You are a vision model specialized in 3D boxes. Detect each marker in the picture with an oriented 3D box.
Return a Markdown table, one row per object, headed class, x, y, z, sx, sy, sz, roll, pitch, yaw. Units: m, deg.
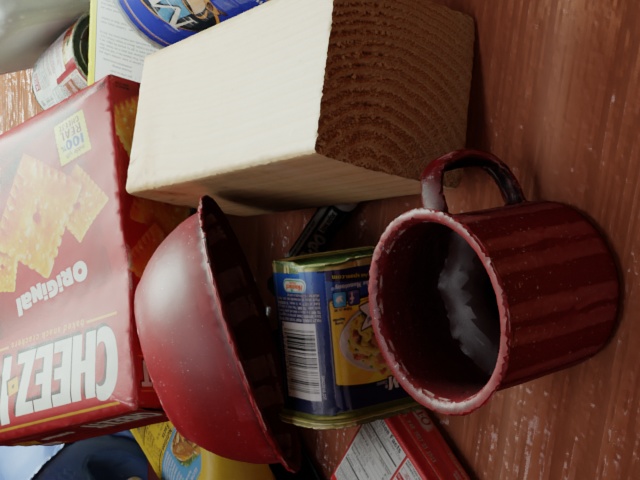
| class | x | y | z | sx | sy | sz | roll | pitch | yaw |
| --- | --- | --- | --- | --- | --- | --- | --- | --- | --- |
| marker | -0.004 | 0.001 | 0.666 | 0.020 | 0.020 | 0.121 | 63 | 142 | 23 |

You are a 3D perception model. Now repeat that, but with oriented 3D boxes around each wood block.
| class | x | y | z | sx | sy | sz | roll | pitch | yaw |
| --- | --- | --- | --- | --- | --- | --- | --- | --- | --- |
| wood block | -0.019 | -0.069 | 0.590 | 0.207 | 0.090 | 0.091 | -6 | 76 | 56 |

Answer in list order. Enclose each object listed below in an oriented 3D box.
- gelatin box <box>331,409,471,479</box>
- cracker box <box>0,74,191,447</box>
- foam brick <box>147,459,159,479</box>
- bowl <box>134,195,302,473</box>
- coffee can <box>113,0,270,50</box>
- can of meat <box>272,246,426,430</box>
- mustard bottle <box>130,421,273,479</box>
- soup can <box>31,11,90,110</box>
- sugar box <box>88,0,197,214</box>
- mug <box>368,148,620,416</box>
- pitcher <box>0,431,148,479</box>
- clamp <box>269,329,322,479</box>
| class | x | y | z | sx | sy | sz | roll | pitch | yaw |
| --- | --- | --- | --- | --- | --- | --- | --- | --- | --- |
| gelatin box | 0.047 | 0.141 | 0.619 | 0.073 | 0.030 | 0.089 | 57 | 141 | 31 |
| cracker box | -0.161 | 0.020 | 0.708 | 0.164 | 0.072 | 0.214 | -18 | 71 | 37 |
| foam brick | -0.091 | 0.174 | 0.807 | 0.078 | 0.051 | 0.053 | 21 | 115 | 51 |
| bowl | -0.061 | 0.059 | 0.595 | 0.162 | 0.055 | 0.162 | -19 | -89 | -87 |
| coffee can | -0.048 | -0.169 | 0.611 | 0.141 | 0.102 | 0.103 | -4 | 95 | 55 |
| can of meat | 0.025 | 0.047 | 0.564 | 0.058 | 0.101 | 0.084 | 1 | 97 | 55 |
| mustard bottle | -0.081 | 0.138 | 0.713 | 0.192 | 0.058 | 0.096 | 51 | 137 | 34 |
| soup can | -0.180 | -0.135 | 0.841 | 0.102 | 0.068 | 0.068 | -17 | 85 | 56 |
| sugar box | -0.118 | -0.101 | 0.757 | 0.093 | 0.048 | 0.176 | 20 | 120 | 24 |
| mug | 0.079 | 0.015 | 0.493 | 0.093 | 0.081 | 0.117 | -23 | 79 | 55 |
| pitcher | -0.231 | 0.193 | 0.914 | 0.149 | 0.144 | 0.243 | -55 | 35 | -6 |
| clamp | -0.044 | 0.108 | 0.735 | 0.210 | 0.036 | 0.164 | 14 | 110 | 52 |
